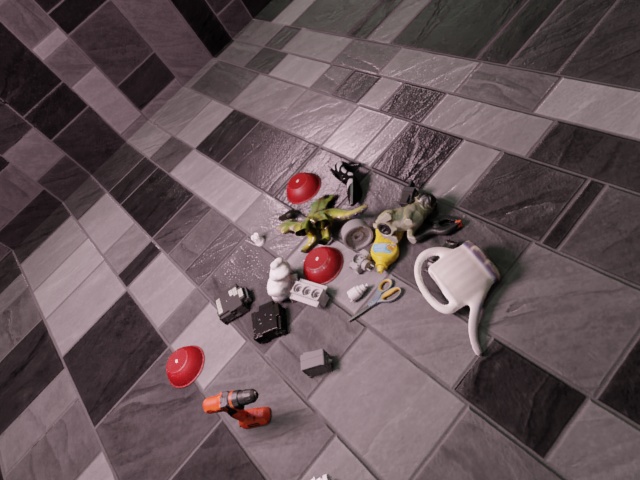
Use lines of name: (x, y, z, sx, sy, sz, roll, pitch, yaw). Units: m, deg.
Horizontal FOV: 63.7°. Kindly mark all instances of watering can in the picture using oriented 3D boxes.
watering can: (0.426, 0.143, 1.497, 0.224, 0.102, 0.354, -35, 57, 3)

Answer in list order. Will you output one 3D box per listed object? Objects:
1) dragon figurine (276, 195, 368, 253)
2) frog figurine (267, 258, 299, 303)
dragon figurine: (0.006, -0.098, 1.941, 0.407, 0.120, 0.249, -25, 35, 21)
frog figurine: (-0.146, 0.137, 1.812, 0.122, 0.156, 0.140, 0, 56, 35)
